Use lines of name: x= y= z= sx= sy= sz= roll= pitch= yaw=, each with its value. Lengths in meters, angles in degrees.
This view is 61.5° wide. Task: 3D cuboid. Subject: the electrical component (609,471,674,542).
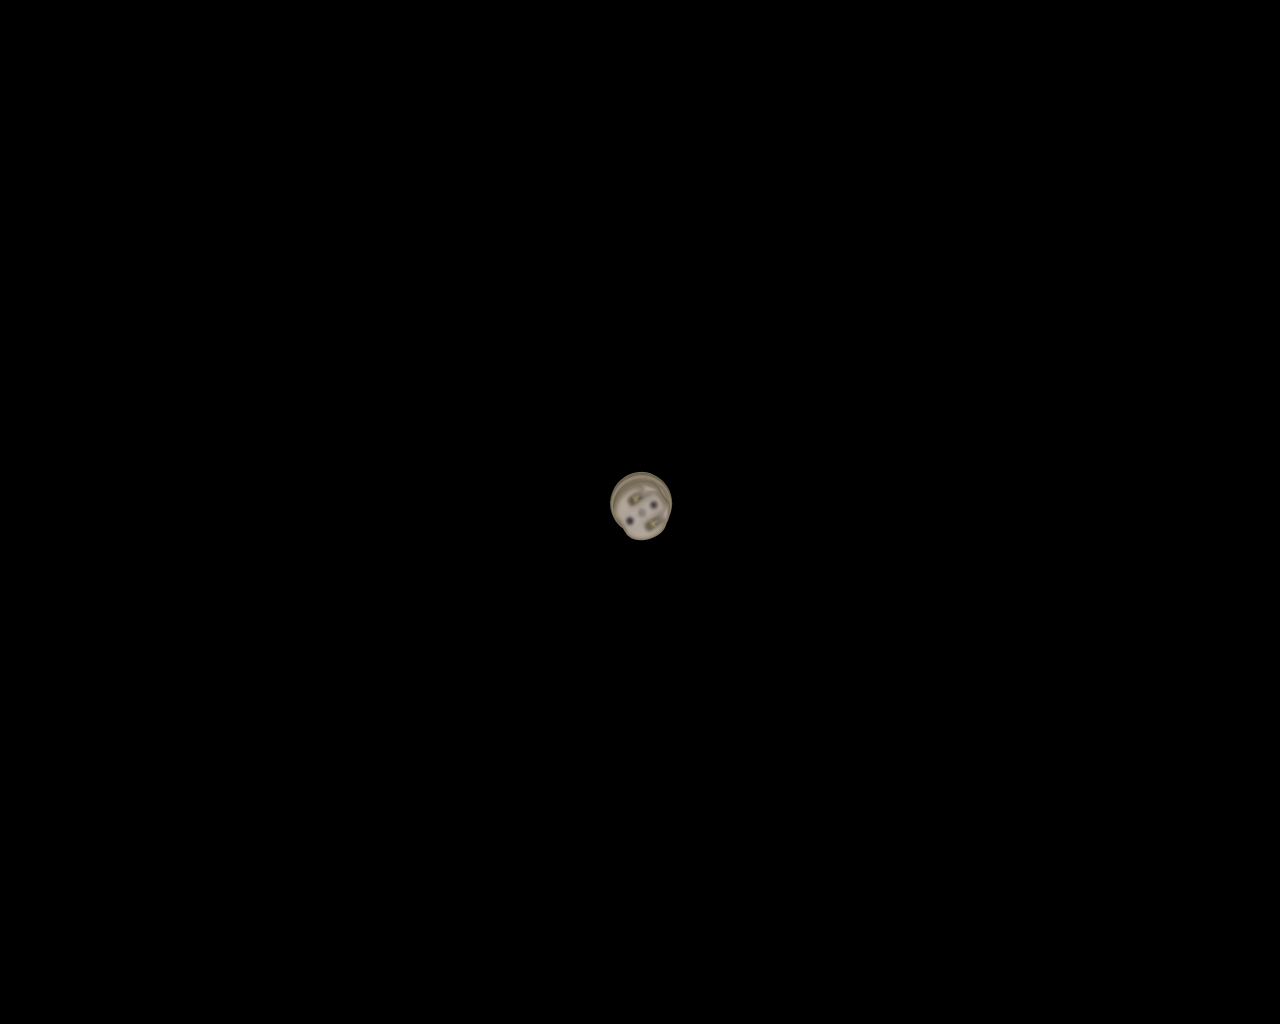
electrical component: x=0.001 y=-0.003 z=0.650 sx=0.040 sy=0.040 sz=0.046 roll=0 pitch=9 yaw=0
